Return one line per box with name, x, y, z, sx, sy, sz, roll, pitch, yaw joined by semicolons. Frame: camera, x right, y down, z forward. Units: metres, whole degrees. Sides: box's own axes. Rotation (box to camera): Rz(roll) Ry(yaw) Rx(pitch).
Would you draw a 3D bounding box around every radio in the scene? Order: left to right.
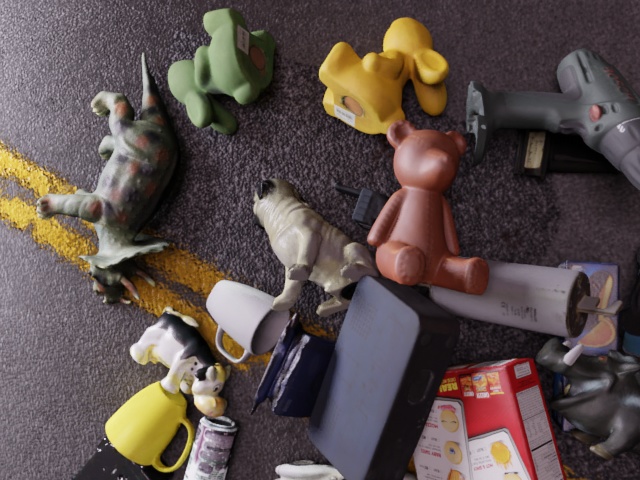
radio;0.073;0.170;0.652;0.131;0.073;0.229;30;105;56

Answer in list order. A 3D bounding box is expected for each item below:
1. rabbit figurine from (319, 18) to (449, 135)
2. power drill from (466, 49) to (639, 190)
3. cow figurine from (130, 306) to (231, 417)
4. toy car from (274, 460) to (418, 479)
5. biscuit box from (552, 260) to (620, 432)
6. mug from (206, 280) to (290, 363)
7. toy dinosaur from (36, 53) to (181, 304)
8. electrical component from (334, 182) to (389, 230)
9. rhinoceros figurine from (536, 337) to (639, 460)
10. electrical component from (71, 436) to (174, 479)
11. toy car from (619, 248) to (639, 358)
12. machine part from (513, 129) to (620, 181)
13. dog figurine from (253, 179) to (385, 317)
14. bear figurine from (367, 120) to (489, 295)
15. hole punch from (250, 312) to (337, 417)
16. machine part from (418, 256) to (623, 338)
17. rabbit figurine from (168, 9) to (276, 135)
rabbit figurine;0.102;-0.236;0.740;0.163;0.121;0.173;28;70;24
power drill;0.285;-0.137;0.643;0.207;0.085;0.232;-6;54;12
cow figurine;-0.185;0.175;0.779;0.167;0.068;0.098;35;86;17
toy car;0.032;0.330;0.696;0.202;0.056;0.073;-3;81;15
biscuit box;0.320;0.127;0.646;0.063;0.059;0.202;3;82;15
mug;-0.112;0.112;0.765;0.107;0.080;0.109;31;99;29
toy dinosaur;-0.284;-0.098;0.827;0.192;0.131;0.404;20;83;5
electrical component;0.071;-0.040;0.735;0.119;0.074;0.047;18;86;13
rhinoceros figurine;0.319;0.177;0.569;0.190;0.073;0.112;31;91;16
electrical component;-0.283;0.357;0.779;0.134;0.058;0.115;39;96;18
toy car;0.421;0.072;0.614;0.103;0.109;0.161;24;76;-6
machine part;0.325;-0.110;0.696;0.139;0.039;0.084;5;74;18
dog figurine;-0.002;-0.005;0.750;0.121;0.172;0.191;-50;39;40
bear figurine;0.131;-0.044;0.628;0.120;0.132;0.195;13;91;-17
hole punch;-0.024;0.173;0.711;0.092;0.115;0.142;27;90;10
machine part;0.223;0.064;0.642;0.243;0.079;0.079;8;83;43
rabbit figurine;-0.159;-0.244;0.829;0.170;0.121;0.159;-9;86;32
